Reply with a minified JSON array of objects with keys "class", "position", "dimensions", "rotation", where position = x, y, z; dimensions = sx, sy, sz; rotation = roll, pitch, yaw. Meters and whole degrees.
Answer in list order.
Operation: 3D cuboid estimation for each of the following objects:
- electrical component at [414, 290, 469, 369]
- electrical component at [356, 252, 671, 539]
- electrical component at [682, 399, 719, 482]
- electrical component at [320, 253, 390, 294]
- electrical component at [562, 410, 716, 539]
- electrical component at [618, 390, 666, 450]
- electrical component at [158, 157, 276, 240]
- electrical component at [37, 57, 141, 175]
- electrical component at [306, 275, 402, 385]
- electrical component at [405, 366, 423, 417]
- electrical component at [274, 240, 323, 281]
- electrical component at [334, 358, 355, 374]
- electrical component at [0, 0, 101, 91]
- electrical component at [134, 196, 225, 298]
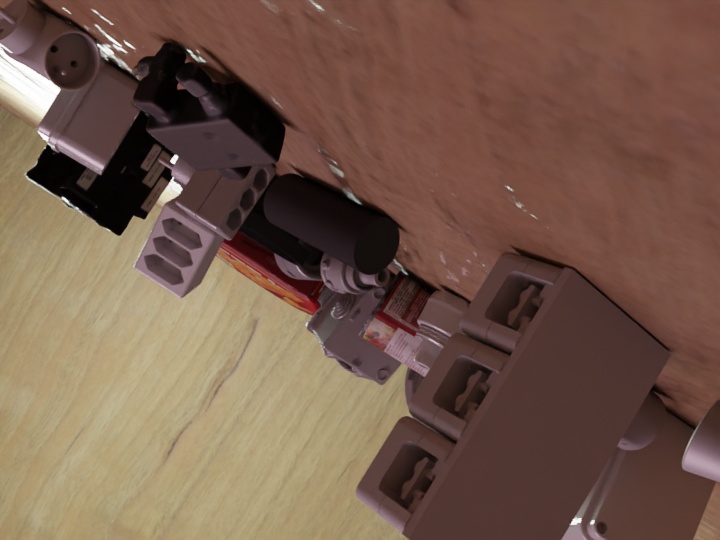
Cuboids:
[{"class":"electrical component","position":[0.065,0.051,0.872],"dimensions":[0.043,0.062,0.043],"rotation":[28,171,5]},{"class":"electrical component","position":[0.077,0.078,0.554],"dimensions":[0.089,0.150,0.062],"rotation":[36,173,-31]},{"class":"electrical component","position":[0.207,0.100,0.571],"dimensions":[0.055,0.045,0.045],"rotation":[30,174,29]},{"class":"electrical component","position":[0.000,0.000,0.916],"dimensions":[0.048,0.048,0.062],"rotation":[37,167,-37]},{"class":"electrical component","position":[0.199,0.158,0.762],"dimensions":[0.078,0.113,0.057],"rotation":[34,157,-6]},{"class":"electrical component","position":[0.150,0.077,0.710],"dimensions":[0.077,0.043,0.079],"rotation":[36,175,-32]},{"class":"electrical component","position":[-0.115,-0.072,0.804],"dimensions":[0.077,0.065,0.047],"rotation":[32,175,10]},{"class":"electrical component","position":[-0.215,-0.124,0.867],"dimensions":[0.057,0.078,0.113],"rotation":[31,176,-13]},{"class":"electrical component","position":[0.012,0.052,1.037],"dimensions":[0.100,0.099,0.048],"rotation":[36,-173,-30]},{"class":"electrical component","position":[0.103,0.110,0.998],"dimensions":[0.108,0.108,0.060],"rotation":[30,180,30]},{"class":"electrical component","position":[-0.044,-0.017,0.972],"dimensions":[0.055,0.055,0.047],"rotation":[35,171,-21]},{"class":"electrical component","position":[0.008,0.056,1.102],"dimensions":[0.099,0.099,0.064],"rotation":[35,-179,-19]},{"class":"electrical component","position":[-0.236,-0.168,0.771],"dimensions":[0.077,0.043,0.079],"rotation":[28,173,44]},{"class":"electrical component","position":[-0.135,-0.026,0.871],"dimensions":[0.047,0.065,0.076],"rotation":[33,-157,4]}]
